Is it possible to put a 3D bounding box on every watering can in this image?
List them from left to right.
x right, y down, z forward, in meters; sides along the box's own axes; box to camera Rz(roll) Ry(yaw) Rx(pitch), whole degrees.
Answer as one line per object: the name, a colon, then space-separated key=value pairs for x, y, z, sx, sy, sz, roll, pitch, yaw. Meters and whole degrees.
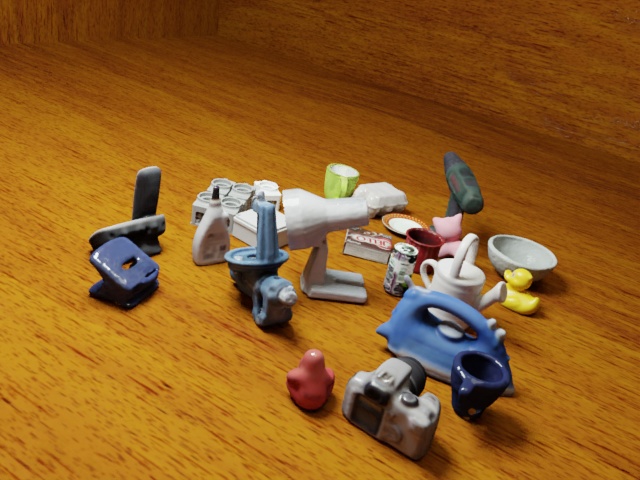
watering can: x=0.284 y=0.079 z=1.139 sx=0.172 sy=0.194 sz=0.101 roll=16 pitch=27 yaw=10

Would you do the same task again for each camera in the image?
camera: x=0.127 y=0.235 z=0.880 sx=0.142 sy=0.101 sz=0.137 roll=26 pitch=30 yaw=26

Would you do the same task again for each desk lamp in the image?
desk lamp: x=0.011 y=0.004 z=1.154 sx=0.203 sy=0.213 sz=0.118 roll=7 pitch=27 yaw=-8

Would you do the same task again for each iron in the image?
iron: x=0.239 y=0.165 z=1.015 sx=0.257 sy=0.141 sz=0.119 roll=22 pitch=29 yaw=20

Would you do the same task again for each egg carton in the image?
egg carton: x=0.166 y=-0.112 z=1.599 sx=0.151 sy=0.069 sz=0.107 roll=-10 pitch=34 yaw=-36

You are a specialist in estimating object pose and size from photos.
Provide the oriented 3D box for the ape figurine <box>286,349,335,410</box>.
ape figurine: x=-0.012 y=0.208 z=0.886 sx=0.078 sy=0.092 sz=0.076 roll=10 pitch=27 yaw=-4

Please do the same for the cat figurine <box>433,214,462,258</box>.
cat figurine: x=0.329 y=-0.005 z=1.403 sx=0.067 sy=0.118 sz=0.127 roll=-10 pitch=34 yaw=-35

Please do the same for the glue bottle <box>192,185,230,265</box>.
glue bottle: x=-0.219 y=-0.032 z=1.177 sx=0.078 sy=0.173 sz=0.037 roll=-8 pitch=33 yaw=-33

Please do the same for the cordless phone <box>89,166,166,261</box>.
cordless phone: x=-0.382 y=-0.058 z=1.149 sx=0.093 sy=0.185 sz=0.148 roll=28 pitch=31 yaw=29

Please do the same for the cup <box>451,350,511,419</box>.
cup: x=0.241 y=0.244 z=0.914 sx=0.091 sy=0.095 sz=0.118 roll=26 pitch=30 yaw=27

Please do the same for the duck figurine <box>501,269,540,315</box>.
duck figurine: x=0.443 y=0.108 z=1.267 sx=0.078 sy=0.086 sz=0.104 roll=-13 pitch=36 yaw=-39

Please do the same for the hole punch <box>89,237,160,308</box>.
hole punch: x=-0.353 y=0.055 z=1.046 sx=0.101 sy=0.091 sz=0.109 roll=17 pitch=28 yaw=11

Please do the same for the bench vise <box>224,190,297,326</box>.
bench vise: x=-0.089 y=0.032 z=1.055 sx=0.206 sy=0.220 sz=0.122 roll=30 pitch=32 yaw=32

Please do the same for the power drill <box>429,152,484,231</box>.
power drill: x=0.347 y=-0.098 z=1.491 sx=0.076 sy=0.208 sz=0.229 roll=4 pitch=28 yaw=-13

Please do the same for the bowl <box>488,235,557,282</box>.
bowl: x=0.482 y=0.056 z=1.394 sx=0.167 sy=0.075 sz=0.167 roll=9 pitch=27 yaw=-5
